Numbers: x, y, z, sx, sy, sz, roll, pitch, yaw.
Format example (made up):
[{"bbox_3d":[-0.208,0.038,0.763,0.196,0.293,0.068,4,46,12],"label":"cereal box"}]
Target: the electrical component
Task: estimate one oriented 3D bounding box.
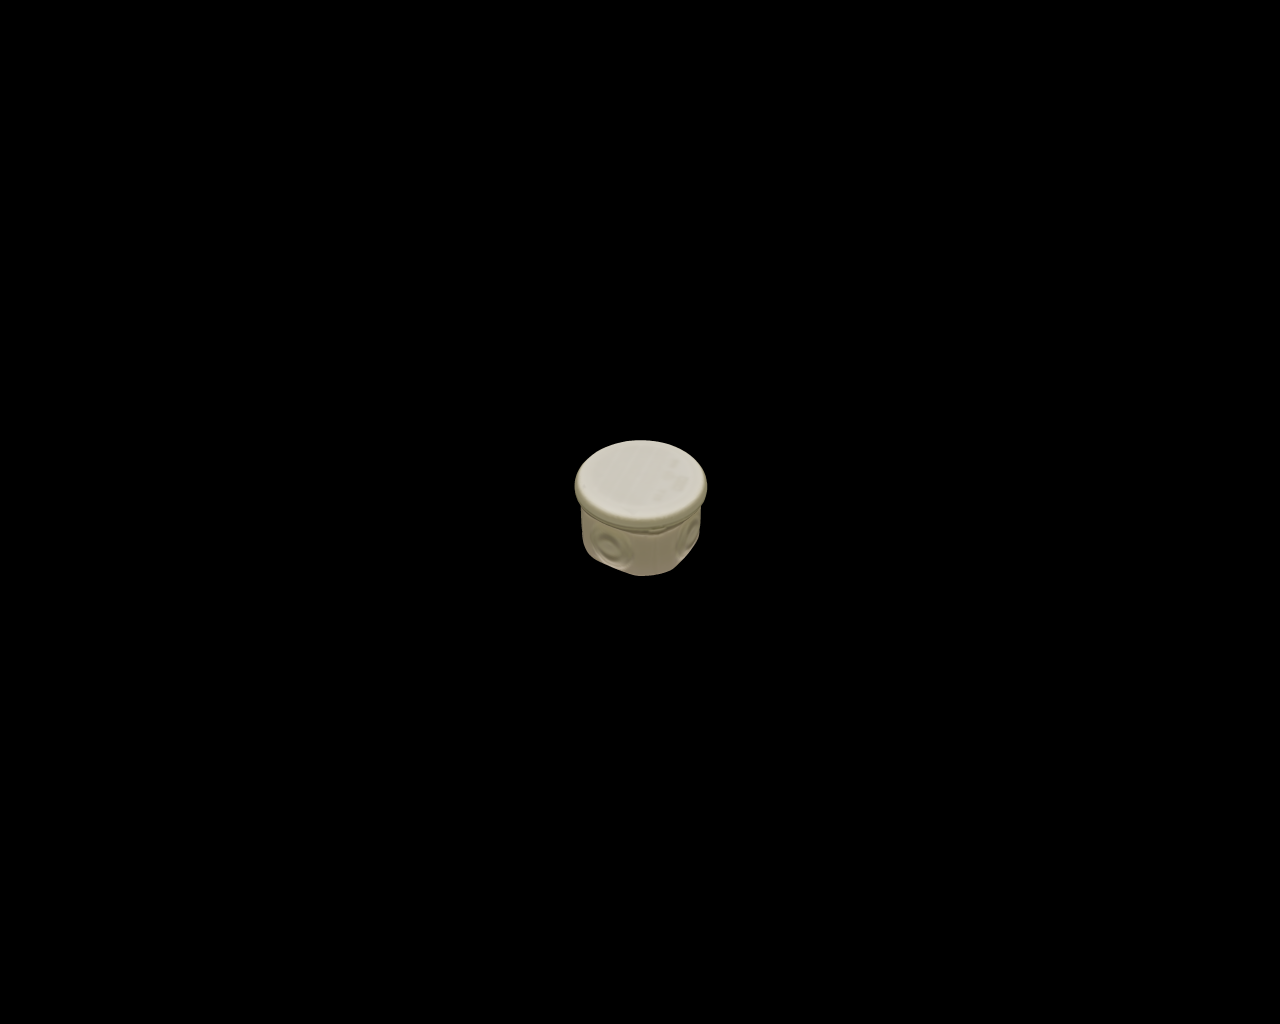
[{"bbox_3d":[0.001,-0.003,0.650,0.080,0.050,0.080,0,40,0],"label":"electrical component"}]
